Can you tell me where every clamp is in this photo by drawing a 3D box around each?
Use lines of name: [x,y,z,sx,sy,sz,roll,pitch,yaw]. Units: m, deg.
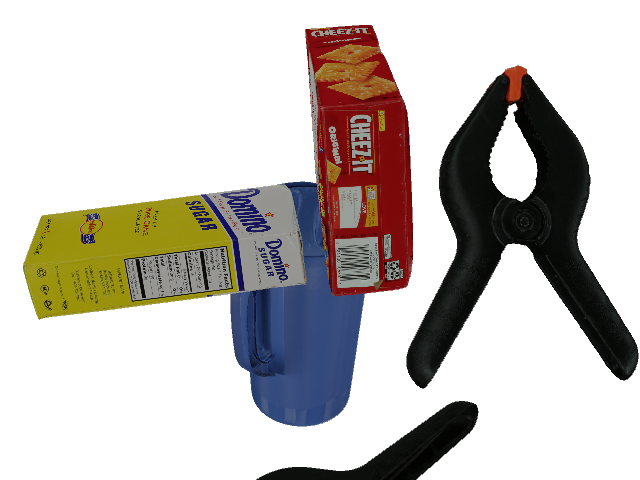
clamp: [0.020,0.163,0.650,0.210,0.036,0.164,-6,29,3]
clamp: [0.093,-0.002,0.558,0.120,0.171,0.039,-10,-5,-10]

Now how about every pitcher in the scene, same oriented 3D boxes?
pitcher: [-0.024,0.076,1.091,0.149,0.243,0.145,-4,35,-10]

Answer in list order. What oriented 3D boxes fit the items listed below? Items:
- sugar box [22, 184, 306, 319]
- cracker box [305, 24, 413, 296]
sugar box: [-0.101,0.005,0.714,0.176,0.048,0.093,-10,24,-3]
cracker box: [0.030,-0.076,0.909,0.072,0.164,0.213,-5,27,-1]
